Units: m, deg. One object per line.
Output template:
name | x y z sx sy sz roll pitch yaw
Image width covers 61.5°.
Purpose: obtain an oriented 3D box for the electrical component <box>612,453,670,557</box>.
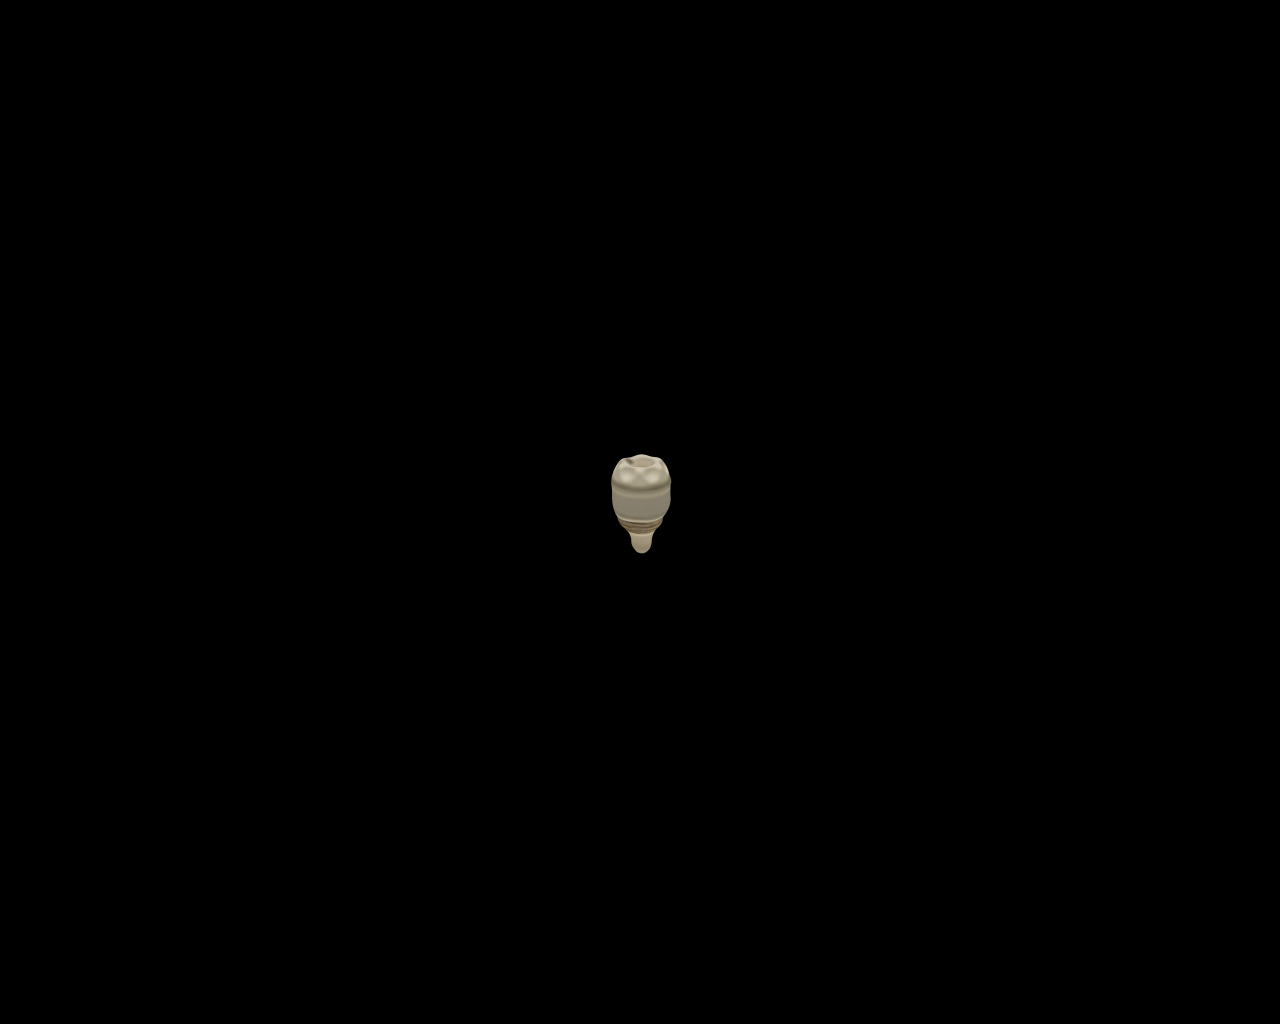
electrical component | 0.001 -0.003 0.650 0.035 0.061 0.035 0 25 0
